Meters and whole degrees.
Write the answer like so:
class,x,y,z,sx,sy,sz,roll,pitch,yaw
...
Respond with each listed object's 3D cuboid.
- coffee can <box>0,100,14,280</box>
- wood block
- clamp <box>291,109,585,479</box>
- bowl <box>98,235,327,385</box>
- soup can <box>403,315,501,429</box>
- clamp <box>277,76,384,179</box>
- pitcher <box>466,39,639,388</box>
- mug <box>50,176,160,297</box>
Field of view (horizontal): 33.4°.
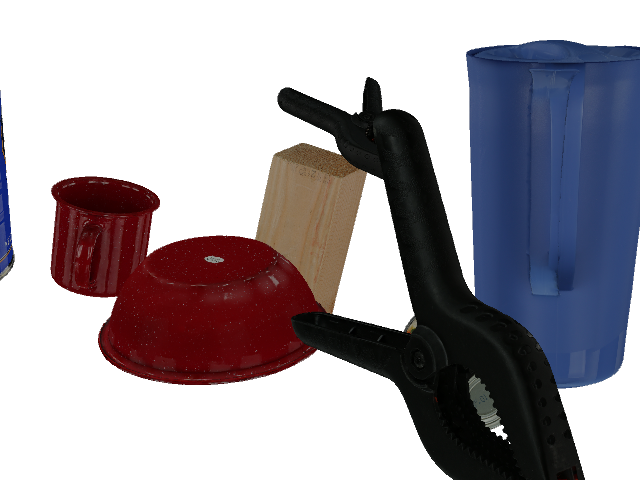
class,x,y,z,sx,sy,sz,roll,pitch,yaw
coffee can,-0.221,-0.049,0.572,0.103,0.140,0.103,3,26,-2
wood block,-0.021,0.000,1.262,0.090,0.206,0.090,20,21,17
clamp,0.062,0.046,0.535,0.036,0.165,0.210,-11,42,-34
bowl,-0.074,0.038,0.735,0.162,0.055,0.162,-1,21,0
soup can,0.119,0.106,0.902,0.068,0.068,0.102,0,25,-21
clamp,0.032,-0.113,1.078,0.120,0.039,0.171,-10,40,-18
pitcher,0.167,-0.019,0.765,0.149,0.243,0.145,-10,17,-29
mug,-0.191,0.002,0.922,0.093,0.081,0.117,9,21,-4
